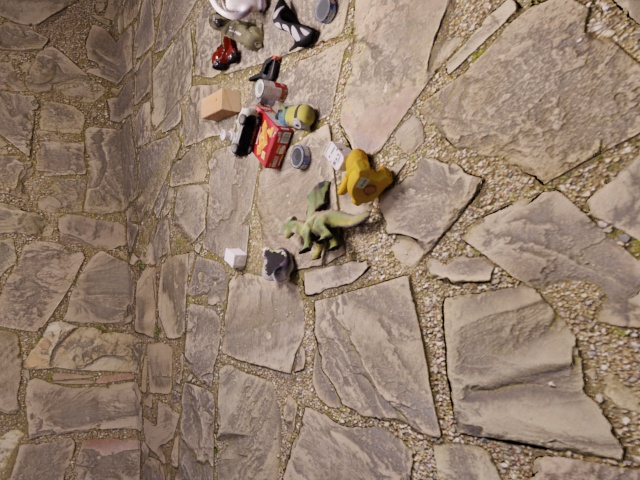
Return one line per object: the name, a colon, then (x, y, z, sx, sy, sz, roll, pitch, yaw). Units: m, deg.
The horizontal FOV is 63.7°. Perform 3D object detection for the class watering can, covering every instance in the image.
watering can: (-0.336, -0.993, 2.029, 0.102, 0.225, 0.354, 117, 140, -57)

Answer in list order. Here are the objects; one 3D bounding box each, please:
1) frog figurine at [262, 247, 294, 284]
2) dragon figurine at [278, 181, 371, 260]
frog figurine: (-0.152, 0.101, 1.861, 0.139, 0.123, 0.156, 56, 168, 26)
dragon figurine: (0.005, -0.083, 1.649, 0.404, 0.121, 0.248, -32, 55, 38)
